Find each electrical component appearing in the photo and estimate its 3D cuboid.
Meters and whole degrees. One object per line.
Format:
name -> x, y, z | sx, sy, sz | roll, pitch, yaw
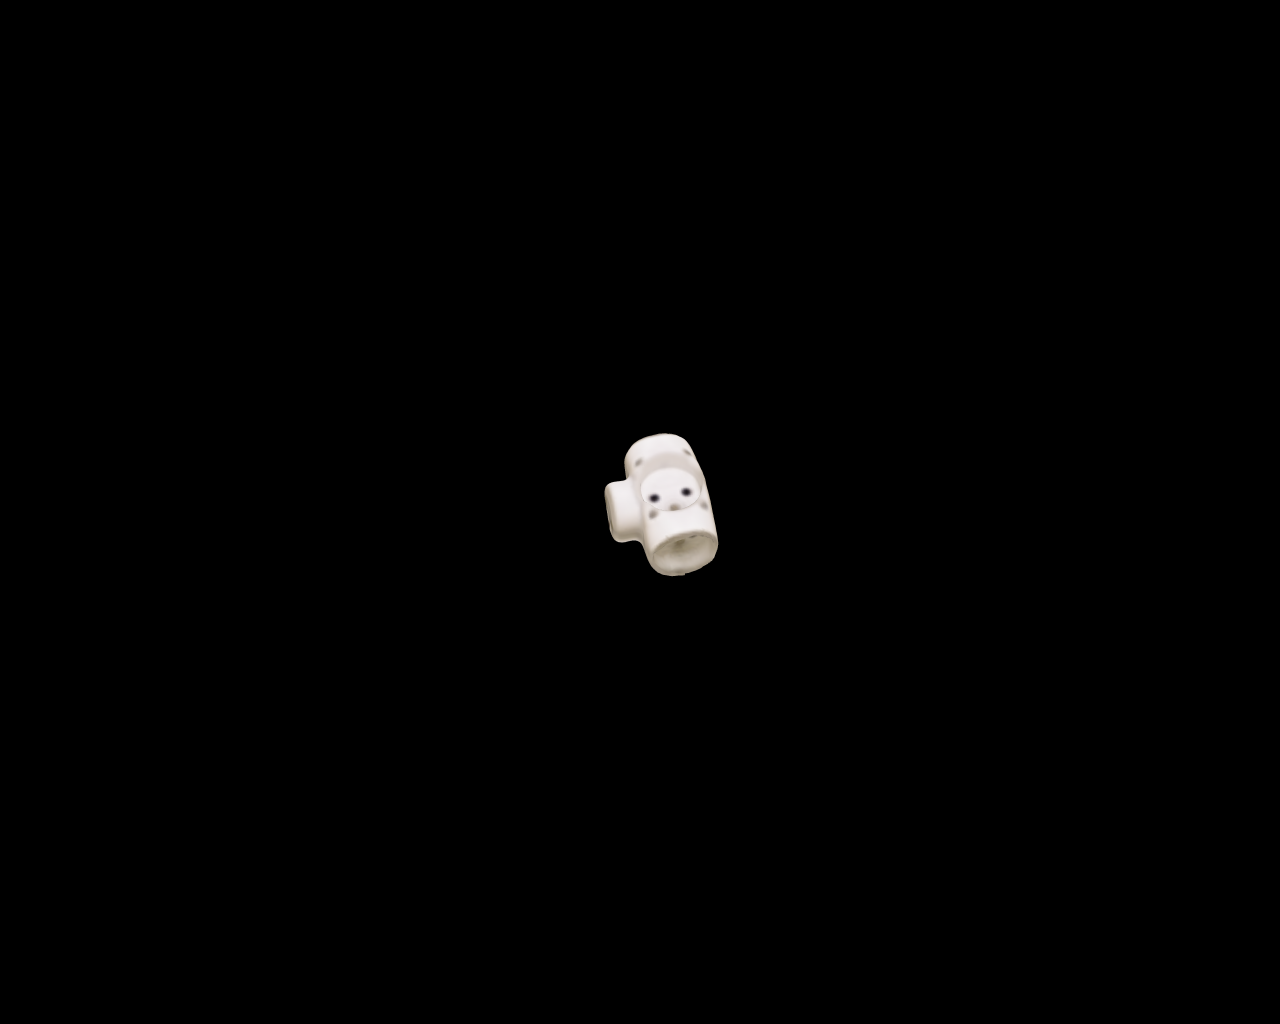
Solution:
electrical component -> 0.001, -0.003, 0.650 | 0.079, 0.077, 0.044 | -9, -36, -7
